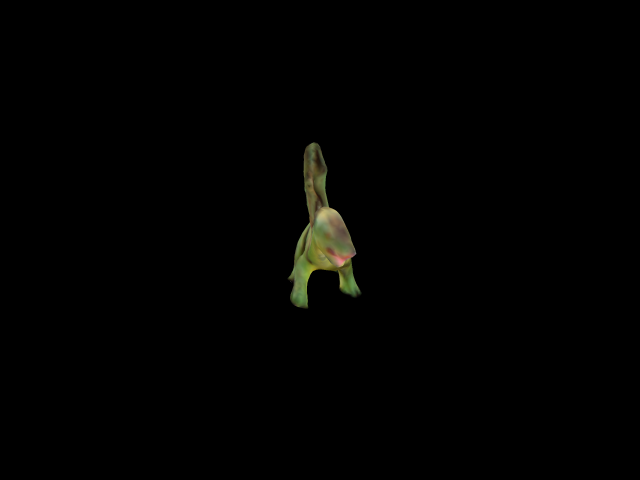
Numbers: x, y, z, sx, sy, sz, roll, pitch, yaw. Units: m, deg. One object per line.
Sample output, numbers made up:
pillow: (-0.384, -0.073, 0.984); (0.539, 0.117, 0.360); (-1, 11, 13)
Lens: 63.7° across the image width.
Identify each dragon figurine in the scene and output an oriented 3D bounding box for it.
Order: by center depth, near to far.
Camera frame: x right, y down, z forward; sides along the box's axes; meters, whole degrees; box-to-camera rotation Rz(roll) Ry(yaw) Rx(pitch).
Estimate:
dragon figurine: (0.003, -0.043, 0.850); (0.122, 0.238, 0.417); (-3, 24, -7)
